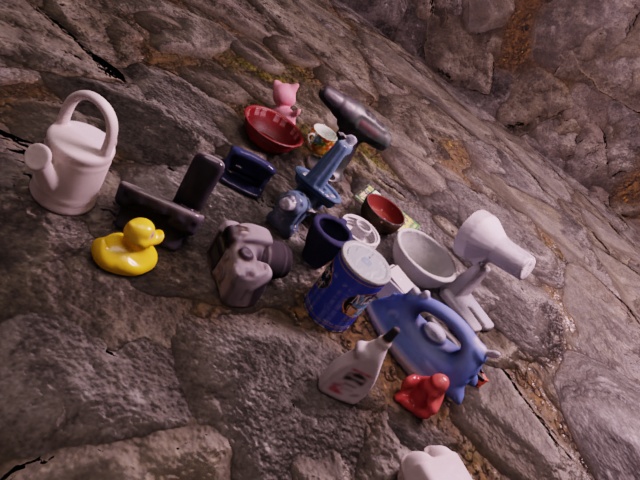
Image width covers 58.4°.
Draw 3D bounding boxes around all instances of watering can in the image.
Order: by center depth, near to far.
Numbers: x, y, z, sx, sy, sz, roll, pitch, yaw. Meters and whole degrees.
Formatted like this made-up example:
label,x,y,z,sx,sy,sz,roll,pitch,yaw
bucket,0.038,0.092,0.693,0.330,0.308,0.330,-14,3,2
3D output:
label,x,y,z,sx,sy,sz,roll,pitch,yaw
watering can,-0.369,-0.135,0.871,0.101,0.194,0.173,26,33,-16

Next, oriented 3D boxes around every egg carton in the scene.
label,x,y,z,sx,sy,sz,roll,pitch,yaw
egg carton,0.182,0.381,0.848,0.108,0.069,0.150,3,45,-42

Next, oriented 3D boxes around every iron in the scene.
label,x,y,z,sx,sy,sz,roll,pitch,yaw
iron,0.209,0.172,1.079,0.258,0.141,0.119,46,33,15

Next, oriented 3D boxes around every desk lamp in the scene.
label,x,y,z,sx,sy,sz,roll,pitch,yaw
desk lamp,0.372,0.068,1.305,0.118,0.213,0.203,-1,48,-45

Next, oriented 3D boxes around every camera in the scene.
label,x,y,z,sx,sy,sz,roll,pitch,yaw
camera,-0.108,0.034,0.991,0.137,0.100,0.143,11,40,-35

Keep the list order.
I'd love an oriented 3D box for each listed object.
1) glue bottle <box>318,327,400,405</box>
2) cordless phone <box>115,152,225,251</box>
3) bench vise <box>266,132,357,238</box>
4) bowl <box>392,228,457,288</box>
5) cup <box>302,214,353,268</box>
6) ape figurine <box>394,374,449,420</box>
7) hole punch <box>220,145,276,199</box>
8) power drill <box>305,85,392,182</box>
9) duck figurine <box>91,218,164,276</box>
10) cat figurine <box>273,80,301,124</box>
label,x,y,z,sx,sy,sz,roll,pitch,yaw
glue bottle,0.070,0.189,0.892,0.078,0.173,0.037,24,33,-18
cordless phone,-0.245,-0.087,0.937,0.148,0.185,0.094,22,34,-21
bench vise,-0.002,-0.110,1.169,0.121,0.219,0.207,31,32,-8
bowl,0.226,0.055,1.313,0.168,0.074,0.167,25,33,-18
cup,0.011,0.004,1.151,0.091,0.095,0.118,38,32,3
ape figurine,0.185,0.261,0.987,0.076,0.092,0.077,12,39,-34
hole punch,-0.150,-0.160,1.215,0.109,0.091,0.101,27,33,-15
power drill,0.053,-0.253,1.421,0.230,0.208,0.075,19,36,-26
duck figurine,-0.288,0.002,0.873,0.105,0.086,0.077,4,44,-41
cat figurine,-0.089,-0.358,1.507,0.067,0.117,0.127,3,45,-42
